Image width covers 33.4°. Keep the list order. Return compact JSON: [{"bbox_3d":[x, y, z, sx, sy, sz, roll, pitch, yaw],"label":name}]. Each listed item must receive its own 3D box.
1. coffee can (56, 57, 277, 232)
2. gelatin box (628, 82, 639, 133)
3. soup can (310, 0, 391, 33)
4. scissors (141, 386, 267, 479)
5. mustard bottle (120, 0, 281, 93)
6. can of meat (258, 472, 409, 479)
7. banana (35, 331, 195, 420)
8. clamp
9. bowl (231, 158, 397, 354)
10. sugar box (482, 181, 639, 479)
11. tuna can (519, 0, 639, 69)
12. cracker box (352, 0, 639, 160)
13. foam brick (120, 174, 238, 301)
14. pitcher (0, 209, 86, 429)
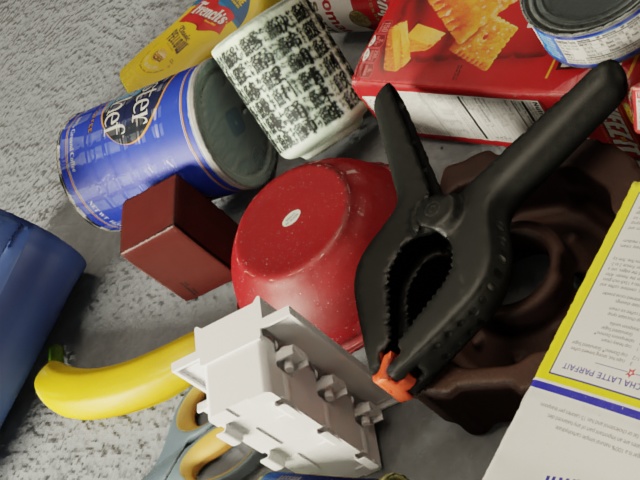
[{"bbox_3d":[-0.119,-0.072,0.831,0.141,0.102,0.102,-16,50,30],"label":"coffee can"},{"bbox_3d":[0.221,-0.077,0.562,0.073,0.030,0.089,-28,29,-32],"label":"gelatin box"},{"bbox_3d":[0.045,-0.194,0.816,0.102,0.068,0.068,8,64,43],"label":"soup can"},{"bbox_3d":[-0.115,0.154,0.720,0.202,0.016,0.096,-28,43,20],"label":"scissors"},{"bbox_3d":[-0.082,-0.179,0.917,0.192,0.058,0.096,-41,41,6],"label":"mustard bottle"},{"bbox_3d":[0.019,0.157,0.544,0.084,0.102,0.057,-5,55,39],"label":"can of meat"},{"bbox_3d":[-0.147,0.097,0.773,0.198,0.037,0.069,-8,57,35],"label":"banana"},{"bbox_3d":[0.065,-0.013,0.599,0.165,0.036,0.210,9,66,45],"label":"clamp"},{"bbox_3d":[-0.005,0.001,0.717,0.162,0.055,0.162,-22,47,25],"label":"bowl"},{"bbox_3d":[0.148,0.061,0.471,0.093,0.048,0.176,14,71,50],"label":"sugar box"},{"bbox_3d":[0.159,-0.139,0.600,0.086,0.033,0.086,-20,49,25],"label":"tuna can"},{"bbox_3d":[0.144,-0.145,0.694,0.214,0.072,0.164,11,67,43],"label":"cracker box"},{"bbox_3d":[-0.102,-0.001,0.781,0.053,0.078,0.051,-25,48,23],"label":"foam brick"},{"bbox_3d":[-0.287,0.092,0.820,0.145,0.149,0.242,9,68,31],"label":"pitcher"}]
